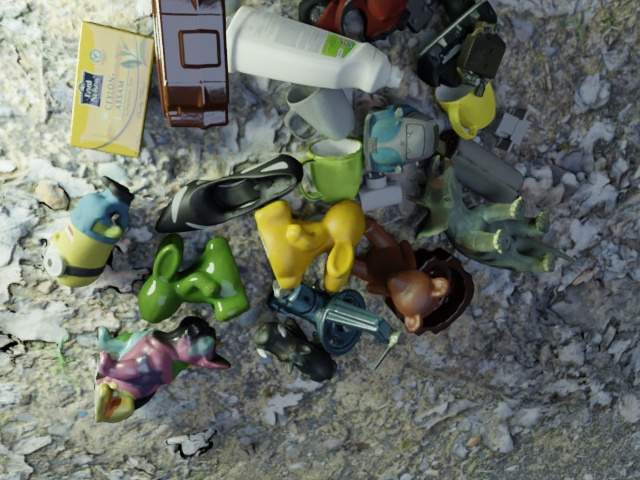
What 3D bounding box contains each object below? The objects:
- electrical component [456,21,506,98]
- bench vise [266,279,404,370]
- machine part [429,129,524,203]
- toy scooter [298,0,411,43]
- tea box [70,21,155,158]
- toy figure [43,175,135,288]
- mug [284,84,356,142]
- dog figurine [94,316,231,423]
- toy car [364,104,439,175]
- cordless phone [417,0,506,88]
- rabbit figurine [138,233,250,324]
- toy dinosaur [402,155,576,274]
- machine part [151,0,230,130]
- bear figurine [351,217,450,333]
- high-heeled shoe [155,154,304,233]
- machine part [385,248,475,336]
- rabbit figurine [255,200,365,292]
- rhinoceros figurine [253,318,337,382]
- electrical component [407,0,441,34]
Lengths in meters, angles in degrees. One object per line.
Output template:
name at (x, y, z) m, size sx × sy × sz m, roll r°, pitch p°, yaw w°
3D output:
electrical component at (0.244, -0.277, 0.819) m, size 0.078 × 0.045 × 0.102 m, roll 18°, pitch 105°, yaw -21°
bench vise at (0.031, 0.127, 0.925) m, size 0.129 × 0.241 × 0.223 m, roll -55°, pitch 134°, yaw -23°
machine part at (0.286, -0.130, 0.977) m, size 0.243 × 0.079 × 0.079 m, roll 24°, pitch 103°, yaw -24°
toy scooter at (0.067, -0.331, 0.824) m, size 0.184 × 0.075 × 0.135 m, roll -26°, pitch 115°, yaw 1°
tea box at (-0.292, -0.211, 0.762) m, size 0.098 × 0.068 × 0.169 m, roll 7°, pitch 110°, yaw -18°
toy figure at (-0.348, -0.007, 0.823) m, size 0.089 × 0.082 × 0.180 m, roll 36°, pitch 95°, yaw -24°
mug at (0.003, -0.200, 0.856) m, size 0.109 × 0.081 × 0.107 m, roll -50°, pitch 125°, yaw -3°
dog figurine at (-0.271, 0.220, 0.927) m, size 0.219 × 0.109 × 0.191 m, roll 3°, pitch 109°, yaw -22°
toy car at (0.141, -0.164, 0.874) m, size 0.161 × 0.103 × 0.109 m, roll -27°, pitch 124°, yaw -51°
cordless phone at (0.195, -0.347, 0.846) m, size 0.146 × 0.089 × 0.184 m, roll -40°, pitch 121°, yaw 1°
rabbit figurine at (-0.216, 0.073, 0.874) m, size 0.170 × 0.121 × 0.158 m, roll -19°, pitch 109°, yaw -12°
toy dinosaur at (0.313, -0.008, 1.007) m, size 0.404 × 0.192 × 0.131 m, roll 29°, pitch 75°, yaw -41°
machine part at (-0.172, -0.256, 0.708) m, size 0.087 × 0.202 × 0.200 m, roll -4°, pitch 113°, yaw -12°
bear figurine at (0.124, 0.062, 0.937) m, size 0.132 × 0.196 × 0.120 m, roll 31°, pitch 102°, yaw -25°
high-heeled shoe at (-0.140, -0.058, 0.831) m, size 0.249 × 0.145 × 0.086 m, roll -33°, pitch 116°, yaw -5°
machine part at (0.216, 0.101, 1.061) m, size 0.179 × 0.056 × 0.179 m, roll -7°, pitch 113°, yaw -17°
rabbit figurine at (-0.002, -0.003, 0.852) m, size 0.173 × 0.162 × 0.121 m, roll -23°, pitch 159°, yaw -13°
rhinoceros figurine at (-0.049, 0.205, 0.988) m, size 0.073 × 0.112 × 0.190 m, roll -45°, pitch 125°, yaw 6°
electrical component at (0.152, -0.367, 0.868) m, size 0.063 × 0.021 × 0.094 m, roll 39°, pitch 95°, yaw -28°
